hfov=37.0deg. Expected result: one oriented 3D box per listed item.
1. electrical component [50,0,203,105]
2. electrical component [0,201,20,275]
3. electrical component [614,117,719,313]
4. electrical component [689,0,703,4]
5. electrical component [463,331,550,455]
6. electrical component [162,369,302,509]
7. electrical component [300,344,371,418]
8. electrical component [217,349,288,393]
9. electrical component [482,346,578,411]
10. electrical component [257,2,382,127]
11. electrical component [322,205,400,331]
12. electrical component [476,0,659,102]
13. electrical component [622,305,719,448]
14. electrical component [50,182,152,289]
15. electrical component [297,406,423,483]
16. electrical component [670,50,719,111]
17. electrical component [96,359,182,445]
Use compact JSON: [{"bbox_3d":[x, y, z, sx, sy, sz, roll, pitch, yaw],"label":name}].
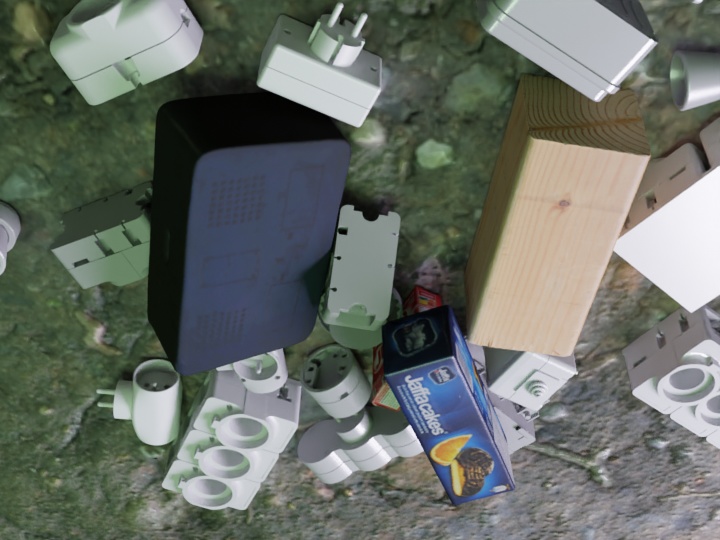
[{"bbox_3d":[-0.169,-0.167,0.768,0.095,0.053,0.059,-19,128,18],"label":"electrical component"},{"bbox_3d":[-0.311,-0.026,0.896,0.045,0.055,0.045,1,131,1],"label":"electrical component"},{"bbox_3d":[0.297,-0.063,0.841,0.105,0.060,0.186,34,124,-25],"label":"electrical component"},{"bbox_3d":[0.203,-0.231,0.673,0.048,0.099,0.099,11,132,-24],"label":"electrical component"},{"bbox_3d":[0.110,0.118,1.003,0.079,0.063,0.121,-35,122,27],"label":"electrical component"},{"bbox_3d":[-0.127,0.166,1.053,0.089,0.061,0.150,19,129,-15],"label":"electrical component"},{"bbox_3d":[-0.021,0.105,1.003,0.055,0.055,0.047,-18,132,17],"label":"electrical component"},{"bbox_3d":[-0.111,0.073,0.983,0.079,0.044,0.077,-4,131,5],"label":"electrical component"},{"bbox_3d":[0.144,0.072,0.940,0.061,0.096,0.061,25,128,-18],"label":"electrical component"},{"bbox_3d":[-0.021,-0.158,0.776,0.083,0.047,0.075,21,129,-16],"label":"electrical component"},{"bbox_3d":[0.000,0.000,0.882,0.050,0.089,0.055,9,165,-5],"label":"electrical component"},{"bbox_3d":[0.138,-0.176,0.736,0.113,0.078,0.057,28,124,-21],"label":"electrical component"},{"bbox_3d":[0.329,0.105,0.986,0.150,0.061,0.089,31,125,-23],"label":"electrical component"},{"bbox_3d":[-0.201,-0.025,0.896,0.089,0.050,0.055,-18,128,17],"label":"electrical component"},{"bbox_3d":[-0.002,0.154,1.046,0.138,0.052,0.073,-23,126,21],"label":"electrical component"},{"bbox_3d":[0.265,-0.142,0.787,0.065,0.044,0.044,-6,131,0],"label":"electrical component"},{"bbox_3d":[-0.213,0.125,1.032,0.079,0.044,0.077,5,131,-3],"label":"electrical component"}]
